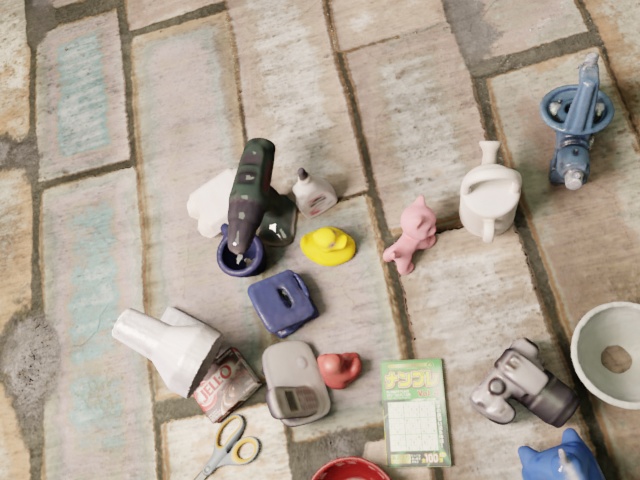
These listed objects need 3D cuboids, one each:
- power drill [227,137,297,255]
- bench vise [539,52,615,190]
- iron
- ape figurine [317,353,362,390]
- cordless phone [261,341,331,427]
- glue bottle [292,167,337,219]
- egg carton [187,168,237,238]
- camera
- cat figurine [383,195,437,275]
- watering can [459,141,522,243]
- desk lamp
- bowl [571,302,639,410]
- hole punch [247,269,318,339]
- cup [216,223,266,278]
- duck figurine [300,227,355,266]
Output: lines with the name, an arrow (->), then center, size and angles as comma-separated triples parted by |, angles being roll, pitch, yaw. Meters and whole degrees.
power drill -> -0.107, -0.059, 1.056 | 0.075, 0.209, 0.229 | 0, 73, 13
bench vise -> 0.449, -0.199, 0.971 | 0.121, 0.220, 0.207 | -13, 70, 8
iron -> 0.393, 0.416, 0.832 | 0.118, 0.142, 0.258 | -24, 69, 4
ape figurine -> 0.029, 0.221, 1.000 | 0.077, 0.092, 0.076 | 25, 80, 19
cordless phone -> -0.055, 0.238, 0.963 | 0.094, 0.185, 0.147 | -26, 69, 4
glue bottle -> -0.018, -0.094, 1.066 | 0.078, 0.173, 0.037 | -35, 69, 0
egg carton -> -0.191, -0.076, 1.154 | 0.150, 0.069, 0.107 | -36, 69, 0
camera -> 0.333, 0.248, 0.920 | 0.136, 0.101, 0.143 | 38, 84, 20
cat figurine -> 0.164, -0.012, 1.029 | 0.067, 0.118, 0.128 | 36, 83, 20
watering can -> 0.289, -0.087, 0.985 | 0.101, 0.194, 0.173 | -20, 70, 6
desk lamp -> -0.254, 0.188, 1.008 | 0.202, 0.214, 0.118 | 24, 79, 18
bowl -> 0.485, 0.187, 0.920 | 0.167, 0.075, 0.167 | -4, 72, 11
hole punch -> -0.068, 0.112, 1.056 | 0.101, 0.091, 0.108 | -32, 69, 1
cup -> -0.147, 0.026, 1.099 | 0.091, 0.095, 0.117 | -36, 69, 0
duck figurine -> 0.010, 0.004, 1.076 | 0.104, 0.086, 0.077 | 6, 74, 14
